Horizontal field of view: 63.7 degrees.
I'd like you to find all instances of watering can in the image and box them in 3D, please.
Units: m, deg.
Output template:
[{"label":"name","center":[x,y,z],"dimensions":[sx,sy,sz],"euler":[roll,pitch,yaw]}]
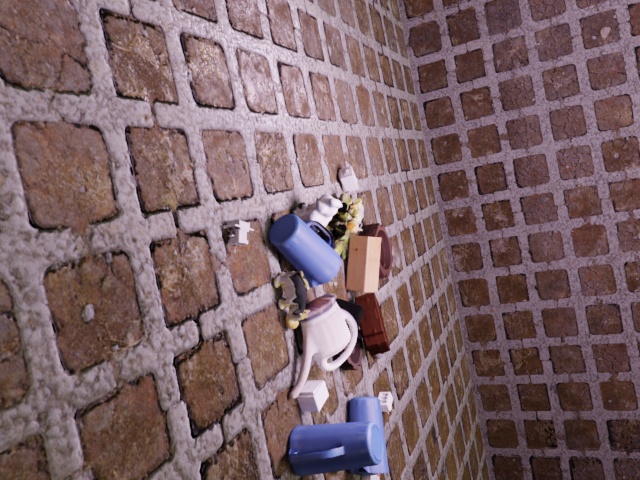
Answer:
[{"label":"watering can","center":[-0.005,0.302,1.563],"dimensions":[0.103,0.223,0.352],"euler":[-16,10,43]}]

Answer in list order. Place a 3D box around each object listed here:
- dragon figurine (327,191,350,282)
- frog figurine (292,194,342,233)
[{"label":"dragon figurine","center":[0.073,-0.009,1.858],"dimensions":[0.122,0.418,0.238],"euler":[-5,-27,19]},{"label":"frog figurine","center":[0.005,-0.084,1.669],"dimensions":[0.159,0.123,0.137],"euler":[-8,-4,25]}]
